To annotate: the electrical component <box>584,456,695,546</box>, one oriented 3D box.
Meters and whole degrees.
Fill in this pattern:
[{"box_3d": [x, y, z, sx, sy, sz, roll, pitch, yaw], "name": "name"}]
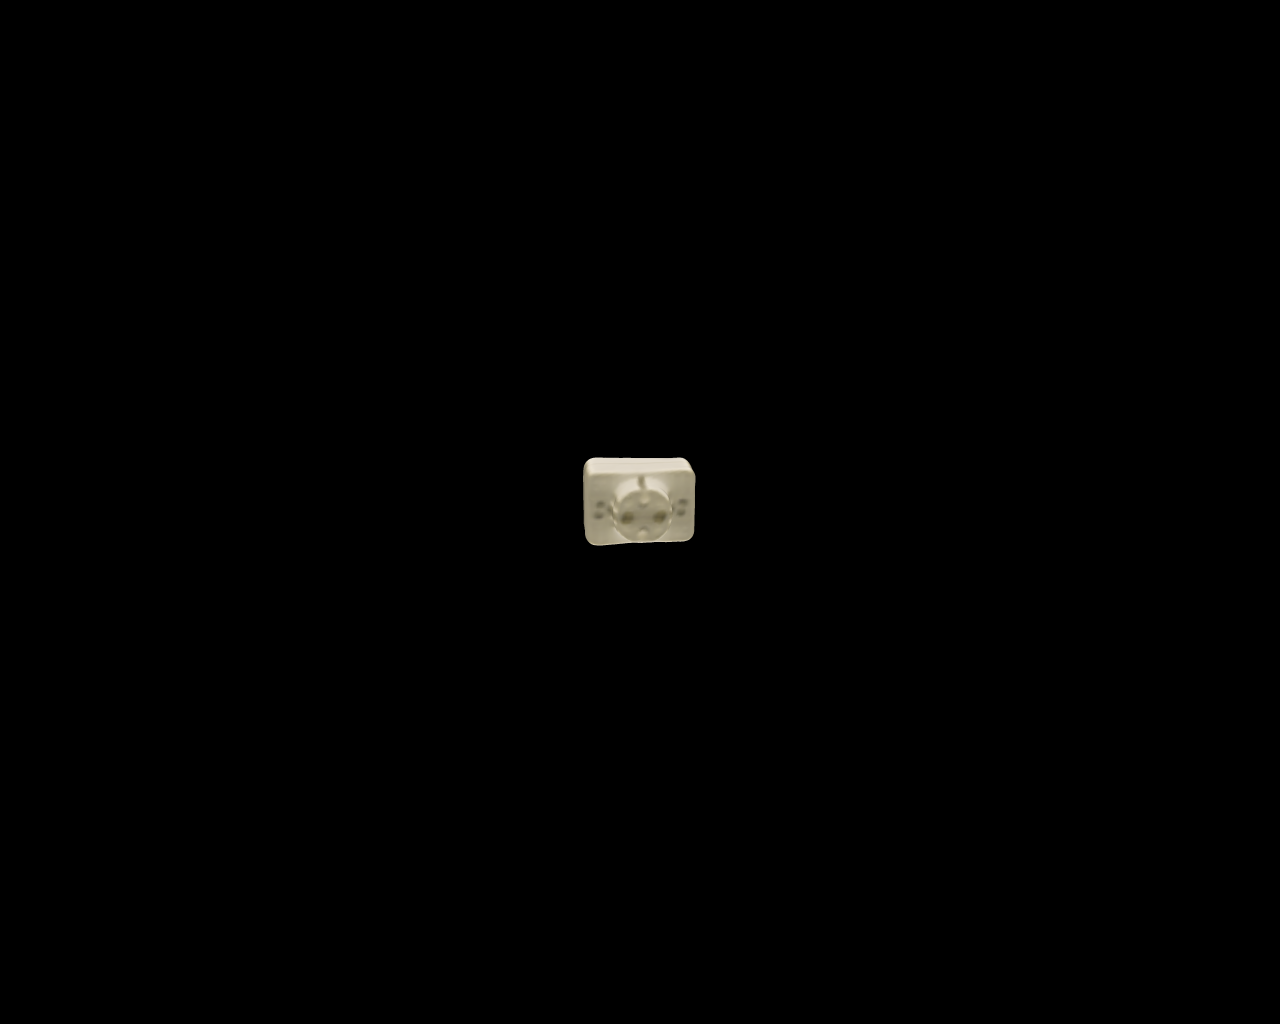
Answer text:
[{"box_3d": [0.001, -0.003, 0.650, 0.066, 0.047, 0.077, -1, 16, -5], "name": "electrical component"}]
